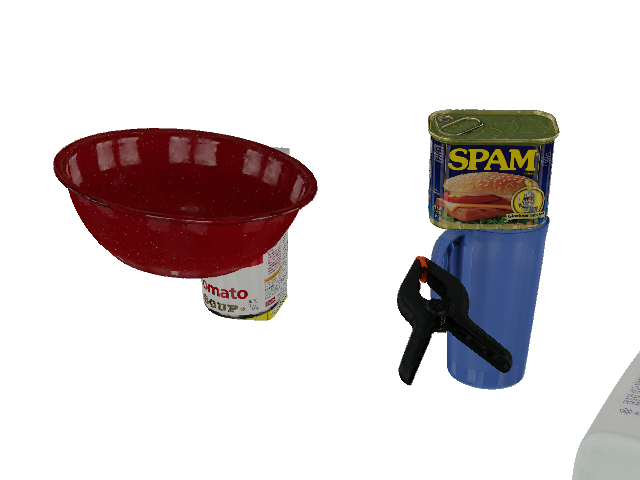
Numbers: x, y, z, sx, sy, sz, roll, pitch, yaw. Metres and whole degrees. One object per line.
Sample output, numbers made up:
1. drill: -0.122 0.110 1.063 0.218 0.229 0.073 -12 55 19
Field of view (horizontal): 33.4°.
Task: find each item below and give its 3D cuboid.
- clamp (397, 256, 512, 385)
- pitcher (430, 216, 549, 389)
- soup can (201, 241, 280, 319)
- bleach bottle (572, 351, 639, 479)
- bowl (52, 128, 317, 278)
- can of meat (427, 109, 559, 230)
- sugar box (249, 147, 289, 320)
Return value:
1. clamp: 0.139 0.086 1.155 0.120 0.171 0.039 4 -44 -7
2. pitcher: 0.222 0.075 1.437 0.149 0.243 0.145 4 21 7
3. soup can: -0.068 0.005 0.885 0.068 0.102 0.068 0 29 0
4. bleach bottle: 0.242 0.095 0.658 0.103 0.068 0.250 18 29 27
5. bowl: -0.085 -0.020 0.665 0.162 0.055 0.162 7 22 -3
6. can of meat: 0.137 -0.056 0.863 0.102 0.084 0.057 1 30 4
7. sugar box: -0.064 -0.009 1.172 0.048 0.176 0.093 2 15 10
